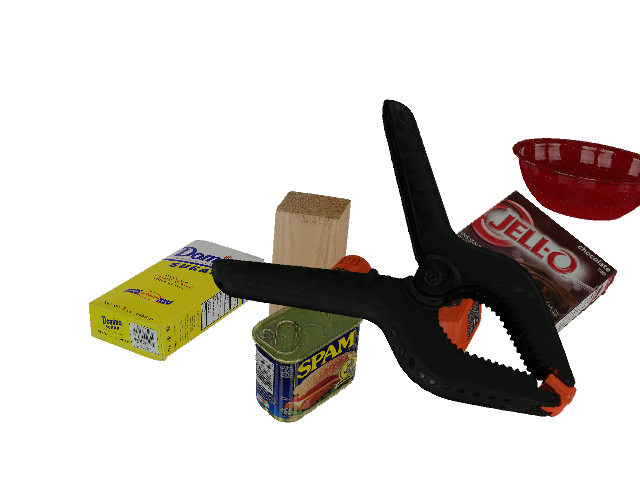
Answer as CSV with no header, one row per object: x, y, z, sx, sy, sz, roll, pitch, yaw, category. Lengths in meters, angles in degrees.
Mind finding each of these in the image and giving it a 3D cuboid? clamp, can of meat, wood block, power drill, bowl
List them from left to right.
-0.012,0.103,0.953,0.101,0.084,0.058,-29,50,-33,can of meat
-0.017,0.046,1.486,0.090,0.206,0.090,9,22,9,wood block
0.069,0.078,1.148,0.188,0.057,0.184,9,29,22,power drill
0.052,0.031,0.617,0.164,0.210,0.036,-38,-17,-16,clamp
0.280,-0.062,1.132,0.162,0.055,0.162,6,20,-2,bowl

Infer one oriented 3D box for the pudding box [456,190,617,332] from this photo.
0.169,0.022,0.874,0.089,0.113,0.039,-35,-24,-29,pudding box

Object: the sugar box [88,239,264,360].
-0.143,0.056,1.096,0.093,0.048,0.175,16,32,27,sugar box
